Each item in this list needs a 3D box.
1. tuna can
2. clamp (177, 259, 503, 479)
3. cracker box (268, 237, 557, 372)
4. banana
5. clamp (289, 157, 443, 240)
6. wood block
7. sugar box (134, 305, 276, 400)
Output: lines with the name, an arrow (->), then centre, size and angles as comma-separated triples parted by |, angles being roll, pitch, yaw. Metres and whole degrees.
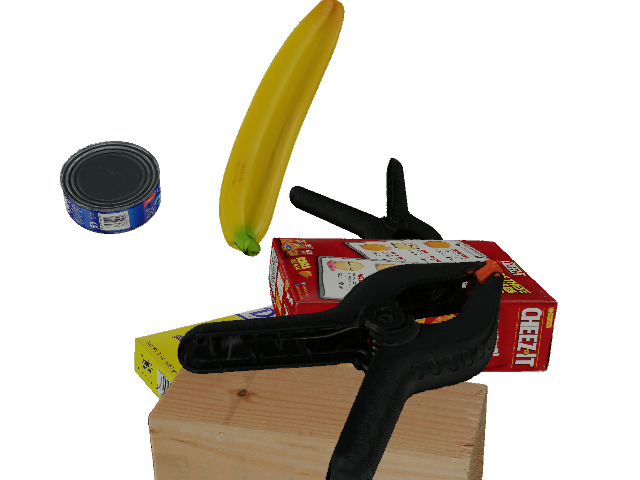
tuna can -> -0.183, -0.046, 0.936 | 0.086, 0.086, 0.034 | 0, -42, -3
clamp -> 0.032, 0.057, 0.507 | 0.171, 0.039, 0.120 | -20, 47, -25
cracker box -> 0.070, 0.054, 0.916 | 0.213, 0.072, 0.164 | 1, 18, -10
banana -> -0.028, -0.068, 0.700 | 0.037, 0.197, 0.070 | 31, -28, -31
clamp -> 0.071, -0.012, 1.243 | 0.164, 0.036, 0.210 | -13, 51, -27
wood block -> 0.001, 0.141, 0.711 | 0.206, 0.090, 0.090 | 6, 28, 15
sugar box -> -0.086, 0.114, 1.064 | 0.175, 0.048, 0.093 | -15, 33, -31
